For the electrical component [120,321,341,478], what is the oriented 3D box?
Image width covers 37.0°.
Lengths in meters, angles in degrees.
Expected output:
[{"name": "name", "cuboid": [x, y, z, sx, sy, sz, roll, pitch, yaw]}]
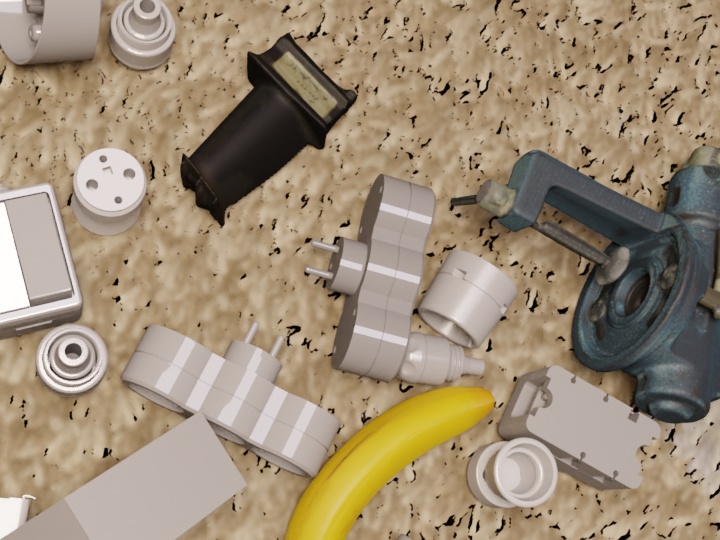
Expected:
[{"name": "electrical component", "cuboid": [-0.074, 0.069, 0.685, 0.138, 0.052, 0.073, 29, 72, -8]}]

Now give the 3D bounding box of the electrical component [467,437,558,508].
[{"name": "electrical component", "cuboid": [0.100, 0.136, 0.718, 0.045, 0.055, 0.045, 4, 76, -15]}]

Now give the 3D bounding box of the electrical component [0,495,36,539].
[{"name": "electrical component", "cuboid": [-0.219, 0.162, 0.629, 0.081, 0.042, 0.063, 9, 72, -15]}]

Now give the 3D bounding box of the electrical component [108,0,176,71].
[{"name": "electrical component", "cuboid": [-0.143, -0.161, 0.712, 0.043, 0.062, 0.043, 4, 77, -15]}]

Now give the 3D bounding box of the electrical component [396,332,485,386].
[{"name": "electrical component", "cuboid": [0.055, 0.062, 0.733, 0.061, 0.035, 0.035, 9, 75, -16]}]

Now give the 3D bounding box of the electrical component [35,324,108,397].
[{"name": "electrical component", "cuboid": [-0.175, 0.054, 0.654, 0.043, 0.062, 0.043, 4, 77, -15]}]

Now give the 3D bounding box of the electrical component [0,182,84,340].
[{"name": "electrical component", "cuboid": [-0.211, -0.011, 0.659, 0.062, 0.061, 0.096, -14, 82, -19]}]

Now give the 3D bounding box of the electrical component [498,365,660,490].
[{"name": "electrical component", "cuboid": [0.148, 0.110, 0.738, 0.089, 0.056, 0.050, 30, 71, -8]}]

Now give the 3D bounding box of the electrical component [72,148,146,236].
[{"name": "electrical component", "cuboid": [-0.160, -0.050, 0.686, 0.045, 0.055, 0.045, 4, 77, -15]}]

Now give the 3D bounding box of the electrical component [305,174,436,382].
[{"name": "electrical component", "cuboid": [0.000, 0.000, 0.722, 0.074, 0.052, 0.138, 16, 74, -12]}]

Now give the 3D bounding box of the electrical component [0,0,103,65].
[{"name": "electrical component", "cuboid": [-0.199, -0.180, 0.685, 0.064, 0.099, 0.099, -3, 78, -23]}]

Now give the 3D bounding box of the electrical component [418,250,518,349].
[{"name": "electrical component", "cuboid": [0.073, 0.021, 0.738, 0.055, 0.055, 0.047, 36, 75, -6]}]

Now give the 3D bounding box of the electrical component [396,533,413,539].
[{"name": "electrical component", "cuboid": [0.030, 0.200, 0.692, 0.040, 0.040, 0.046, 37, 78, -5]}]
